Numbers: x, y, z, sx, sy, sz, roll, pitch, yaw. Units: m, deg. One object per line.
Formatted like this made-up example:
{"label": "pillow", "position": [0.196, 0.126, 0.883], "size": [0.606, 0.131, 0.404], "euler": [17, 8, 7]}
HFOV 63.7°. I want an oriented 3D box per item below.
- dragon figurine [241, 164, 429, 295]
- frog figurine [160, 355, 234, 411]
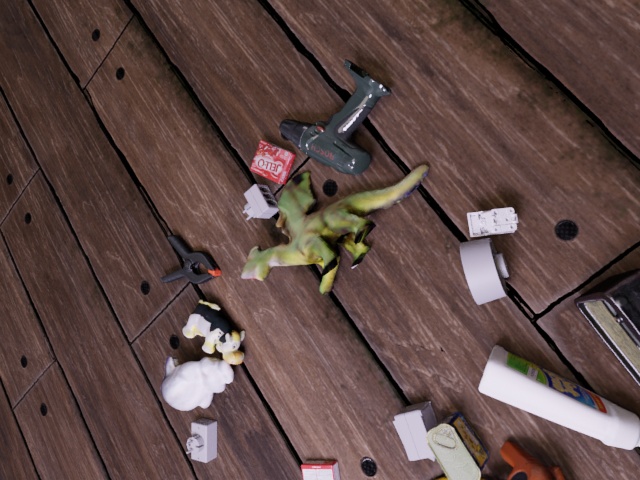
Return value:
{"label": "dragon figurine", "position": [0.003, -0.052, 1.033], "size": [0.410, 0.120, 0.246], "euler": [-47, 61, 2]}
{"label": "frog figurine", "position": [-0.271, 0.325, 1.162], "size": [0.159, 0.125, 0.134], "euler": [2, 123, 21]}
